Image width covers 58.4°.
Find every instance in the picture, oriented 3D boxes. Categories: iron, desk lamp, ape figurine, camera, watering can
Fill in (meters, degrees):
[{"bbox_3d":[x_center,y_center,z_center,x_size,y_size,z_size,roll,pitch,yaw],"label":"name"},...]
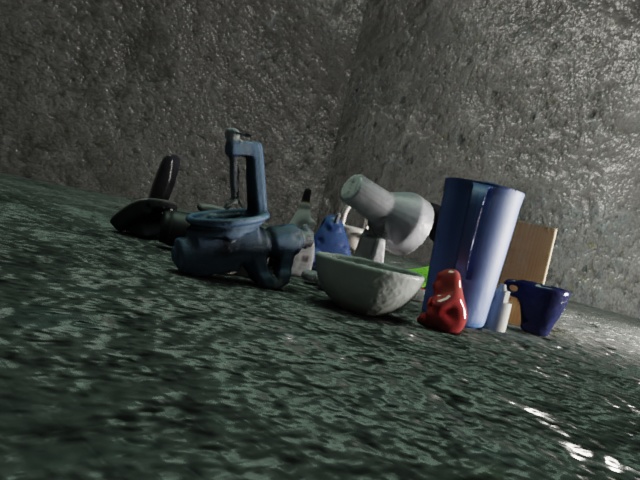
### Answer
[{"bbox_3d":[0.012,0.005,1.309,0.119,0.141,0.258,13,2,-8],"label":"iron"},{"bbox_3d":[0.095,-0.004,1.060,0.204,0.213,0.117,12,3,-32],"label":"desk lamp"},{"bbox_3d":[0.184,0.087,0.849,0.076,0.092,0.078,14,2,29],"label":"ape figurine"},{"bbox_3d":[-0.237,-0.024,1.109,0.137,0.101,0.143,12,2,-18],"label":"camera"},{"bbox_3d":[0.082,-0.017,1.579,0.172,0.194,0.101,15,3,40],"label":"watering can"}]

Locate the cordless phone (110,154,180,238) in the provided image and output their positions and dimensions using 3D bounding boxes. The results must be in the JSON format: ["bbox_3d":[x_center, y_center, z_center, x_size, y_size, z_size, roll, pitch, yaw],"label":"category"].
[{"bbox_3d":[-0.355,-0.098,1.206,0.094,0.185,0.148,13,2,11],"label":"cordless phone"}]

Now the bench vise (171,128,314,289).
[{"bbox_3d":[-0.106,-0.046,0.862,0.121,0.220,0.208,15,3,42],"label":"bench vise"}]

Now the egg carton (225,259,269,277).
[{"bbox_3d":[-0.152,0.017,0.973,0.107,0.069,0.150,12,2,-28],"label":"egg carton"}]

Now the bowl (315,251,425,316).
[{"bbox_3d":[0.066,0.069,0.845,0.167,0.075,0.167,13,2,0],"label":"bowl"}]

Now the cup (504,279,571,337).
[{"bbox_3d":[0.392,0.125,1.059,0.117,0.095,0.092,14,2,26],"label":"cup"}]

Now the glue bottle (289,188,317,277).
[{"bbox_3d":[-0.040,-0.017,1.128,0.078,0.173,0.037,12,2,-19],"label":"glue bottle"}]

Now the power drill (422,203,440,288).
[{"bbox_3d":[0.263,0.030,1.250,0.230,0.208,0.075,12,2,-18],"label":"power drill"}]
